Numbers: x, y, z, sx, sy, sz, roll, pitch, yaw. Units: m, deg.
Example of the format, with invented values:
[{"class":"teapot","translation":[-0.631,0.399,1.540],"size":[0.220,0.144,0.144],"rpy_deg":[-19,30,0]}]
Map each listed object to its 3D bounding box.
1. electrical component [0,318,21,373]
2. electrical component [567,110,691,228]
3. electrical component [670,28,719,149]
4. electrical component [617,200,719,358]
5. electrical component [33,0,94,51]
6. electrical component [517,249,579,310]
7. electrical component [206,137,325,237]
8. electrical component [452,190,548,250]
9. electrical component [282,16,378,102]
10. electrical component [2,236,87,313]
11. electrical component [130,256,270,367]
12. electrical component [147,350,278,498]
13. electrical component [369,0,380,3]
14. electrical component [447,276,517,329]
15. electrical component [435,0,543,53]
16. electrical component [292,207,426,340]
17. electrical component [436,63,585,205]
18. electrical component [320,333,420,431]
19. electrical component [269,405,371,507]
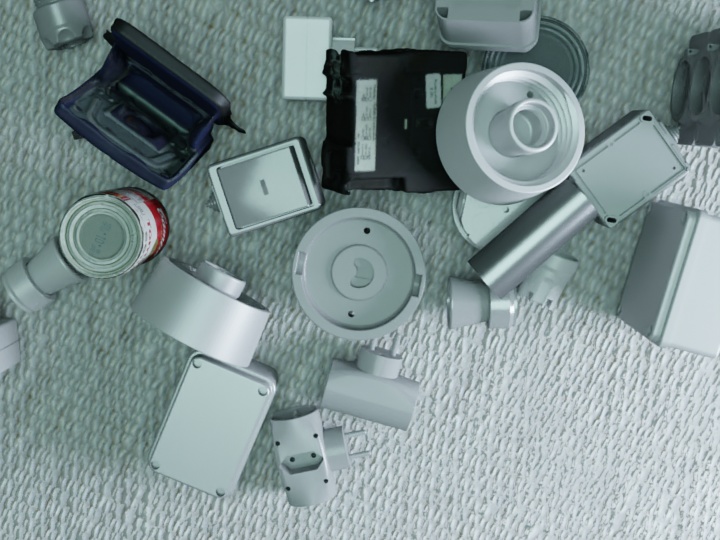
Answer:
[{"class":"electrical component","translation":[-0.322,0.048,0.903],"size":[0.047,0.065,0.076],"rpy_deg":[-4,97,1]},{"class":"electrical component","translation":[0.218,-0.087,0.875],"size":[0.096,0.061,0.061],"rpy_deg":[-37,95,6]},{"class":"electrical component","translation":[0.291,-0.137,0.822],"size":[0.062,0.150,0.089],"rpy_deg":[6,97,-1]},{"class":"electrical component","translation":[0.260,0.005,0.863],"size":[0.056,0.108,0.108],"rpy_deg":[15,97,-3]},{"class":"electrical component","translation":[-0.246,-0.214,0.879],"size":[0.043,0.043,0.062],"rpy_deg":[-17,95,3]},{"class":"electrical component","translation":[0.156,0.005,0.901],"size":[0.040,0.040,0.046],"rpy_deg":[23,104,-2]},{"class":"electrical component","translation":[-0.083,-0.067,0.885],"size":[0.096,0.061,0.061],"rpy_deg":[-17,97,3]},{"class":"electrical component","translation":[0.118,-0.051,0.887],"size":[0.080,0.051,0.080],"rpy_deg":[0,97,1]},{"class":"electrical component","translation":[-0.023,-0.171,0.877],"size":[0.077,0.047,0.065],"rpy_deg":[2,97,0]},{"class":"electrical component","translation":[-0.266,0.004,0.907],"size":[0.055,0.045,0.045],"rpy_deg":[-33,95,5]},{"class":"electrical component","translation":[-0.125,0.027,0.878],"size":[0.108,0.108,0.060],"rpy_deg":[28,91,-2]},{"class":"electrical component","translation":[-0.124,0.127,0.913],"size":[0.078,0.057,0.113],"rpy_deg":[23,97,-2]},{"class":"electrical component","translation":[0.028,-0.252,0.853],"size":[0.064,0.081,0.042],"rpy_deg":[-39,97,-24]},{"class":"electrical component","translation":[0.102,0.027,0.901],"size":[0.055,0.045,0.045],"rpy_deg":[0,97,1]},{"class":"electrical component","translation":[0.104,-0.231,0.841],"size":[0.078,0.057,0.113],"rpy_deg":[5,77,12]},{"class":"electrical component","translation":[0.000,0.000,0.892],"size":[0.108,0.060,0.108],"rpy_deg":[0,97,2]},{"class":"electrical component","translation":[0.119,-0.106,0.819],"size":[0.108,0.060,0.108],"rpy_deg":[1,88,-17]},{"class":"electrical component","translation":[0.013,0.089,0.912],"size":[0.077,0.043,0.079],"rpy_deg":[16,97,-1]},{"class":"electrical component","translation":[-0.031,0.155,0.921],"size":[0.079,0.043,0.077],"rpy_deg":[-12,97,3]}]
